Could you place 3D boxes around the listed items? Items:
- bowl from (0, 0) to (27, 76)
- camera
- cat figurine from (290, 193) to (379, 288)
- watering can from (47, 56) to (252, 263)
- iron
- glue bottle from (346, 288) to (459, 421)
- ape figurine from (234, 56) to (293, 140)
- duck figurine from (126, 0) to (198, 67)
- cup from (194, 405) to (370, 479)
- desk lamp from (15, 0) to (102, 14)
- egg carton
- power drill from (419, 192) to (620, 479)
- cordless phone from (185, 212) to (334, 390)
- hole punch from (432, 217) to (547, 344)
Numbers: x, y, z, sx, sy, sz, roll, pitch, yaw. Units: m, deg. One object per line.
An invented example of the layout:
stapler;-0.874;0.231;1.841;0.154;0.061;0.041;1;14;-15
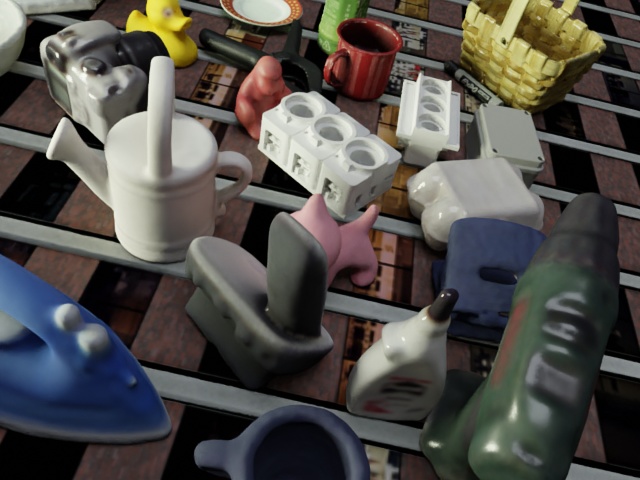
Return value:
bowl;-0.431;-0.230;0.678;0.167;0.075;0.167;7;49;-7
camera;-0.240;-0.204;0.682;0.143;0.101;0.137;40;53;21
cat figurine;0.005;0.002;0.549;0.128;0.118;0.067;-21;57;-28
watering can;-0.153;-0.074;0.527;0.173;0.194;0.100;-16;55;-24
iron;-0.225;0.060;0.429;0.258;0.141;0.119;23;49;8
glue bottle;0.073;0.091;0.450;0.078;0.173;0.037;4;49;-9
ape figurine;-0.069;-0.184;0.710;0.078;0.092;0.076;-9;52;-20
duck figurine;-0.215;-0.295;0.777;0.104;0.086;0.078;27;49;11
cup;-0.031;0.175;0.406;0.118;0.095;0.091;11;48;-3
desk lamp;-0.349;-0.433;0.780;0.204;0.213;0.117;-18;56;-26
egg carton;0.178;-0.040;0.658;0.150;0.069;0.107;-7;52;-18
power drill;0.151;0.097;0.439;0.075;0.208;0.230;24;49;9
cordless phone;-0.047;0.024;0.472;0.147;0.185;0.094;41;53;22
hole punch;0.174;0.041;0.572;0.108;0.091;0.101;9;48;-5
